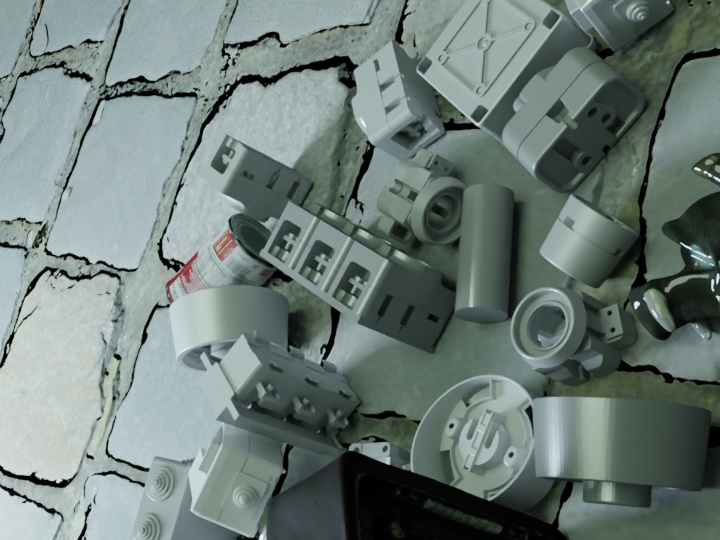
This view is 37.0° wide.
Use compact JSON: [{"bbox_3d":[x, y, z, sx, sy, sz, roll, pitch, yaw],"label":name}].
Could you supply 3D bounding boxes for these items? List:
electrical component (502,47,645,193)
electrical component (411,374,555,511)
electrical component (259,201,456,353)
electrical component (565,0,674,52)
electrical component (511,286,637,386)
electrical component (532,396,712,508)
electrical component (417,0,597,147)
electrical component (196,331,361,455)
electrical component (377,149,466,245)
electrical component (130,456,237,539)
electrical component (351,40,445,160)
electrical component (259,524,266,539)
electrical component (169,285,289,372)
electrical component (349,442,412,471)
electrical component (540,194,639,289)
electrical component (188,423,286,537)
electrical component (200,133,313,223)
[{"bbox_3d":[0.156,-0.114,0.805,0.095,0.054,0.059,-50,44,17],"label":"electrical component"},{"bbox_3d":[0.090,0.123,0.754,0.099,0.064,0.099,-21,58,38],"label":"electrical component"},{"bbox_3d":[0.000,0.000,0.885,0.150,0.089,0.061,32,96,48],"label":"electrical component"},{"bbox_3d":[0.186,-0.212,0.810,0.061,0.062,0.096,-35,50,20],"label":"electrical component"},{"bbox_3d":[0.142,0.044,0.744,0.078,0.057,0.058,-27,54,35],"label":"electrical component"},{"bbox_3d":[0.159,0.114,0.660,0.108,0.108,0.060,-6,74,44],"label":"electrical component"},{"bbox_3d":[0.117,-0.171,0.871,0.108,0.056,0.108,-53,43,14],"label":"electrical component"},{"bbox_3d":[-0.062,0.100,0.878,0.063,0.121,0.078,-51,44,12],"label":"electrical component"},{"bbox_3d":[0.056,-0.054,0.878,0.057,0.058,0.078,35,98,51],"label":"electrical component"},{"bbox_3d":[-0.148,0.212,0.933,0.048,0.100,0.099,8,77,33],"label":"electrical component"},{"bbox_3d":[0.031,-0.147,0.952,0.056,0.050,0.089,-34,51,31],"label":"electrical component"},{"bbox_3d":[-0.039,0.212,0.834,0.080,0.080,0.051,34,102,48],"label":"electrical component"},{"bbox_3d":[-0.116,0.061,0.966,0.108,0.108,0.060,-24,62,37],"label":"electrical component"},{"bbox_3d":[0.024,0.154,0.808,0.081,0.064,0.042,-12,62,43],"label":"electrical component"},{"bbox_3d":[0.160,-0.019,0.758,0.047,0.055,0.055,-59,42,13],"label":"electrical component"},{"bbox_3d":[-0.100,0.163,0.852,0.061,0.061,0.096,-64,9,4],"label":"electrical component"},{"bbox_3d":[-0.101,-0.082,1.027,0.050,0.089,0.055,37,99,48],"label":"electrical component"}]
